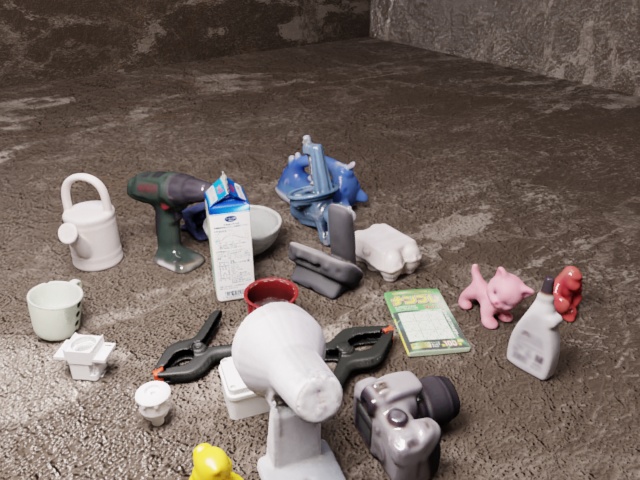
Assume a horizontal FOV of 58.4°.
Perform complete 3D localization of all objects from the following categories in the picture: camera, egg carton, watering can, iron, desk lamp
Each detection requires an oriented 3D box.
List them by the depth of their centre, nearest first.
[{"bbox_3d":[-0.026,0.208,0.703,0.118,0.214,0.202,-11,32,-20],"label":"desk lamp"},{"bbox_3d":[0.128,0.234,0.775,0.137,0.101,0.142,-12,32,-21],"label":"camera"},{"bbox_3d":[-0.462,-0.039,1.151,0.101,0.194,0.172,-8,31,-15],"label":"watering can"},{"bbox_3d":[0.131,0.023,1.182,0.107,0.069,0.149,-20,36,-32],"label":"egg carton"},{"bbox_3d":[-0.012,-0.152,1.415,0.257,0.141,0.119,19,34,29],"label":"iron"}]

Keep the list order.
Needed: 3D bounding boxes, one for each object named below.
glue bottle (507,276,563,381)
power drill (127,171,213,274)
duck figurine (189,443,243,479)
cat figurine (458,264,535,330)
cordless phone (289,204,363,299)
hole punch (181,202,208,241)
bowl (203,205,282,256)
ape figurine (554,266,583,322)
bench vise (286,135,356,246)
[{"bbox_3d":[0.341,0.131,0.888,0.037,0.173,0.077,-22,37,-34],"label":"glue bottle"},{"bbox_3d":[-0.290,-0.044,1.149,0.228,0.208,0.076,19,34,29],"label":"power drill"},{"bbox_3d":[-0.125,0.291,0.684,0.078,0.086,0.104,-16,33,-26],"label":"duck figurine"},{"bbox_3d":[0.312,0.089,1.019,0.067,0.118,0.127,-15,33,-26],"label":"cat figurine"},{"bbox_3d":[0.010,0.004,1.095,0.147,0.185,0.094,18,34,28],"label":"cordless phone"},{"bbox_3d":[-0.258,-0.062,1.301,0.109,0.091,0.100,-20,35,-32],"label":"hole punch"},{"bbox_3d":[-0.163,-0.010,1.228,0.167,0.075,0.167,1,29,0],"label":"bowl"},{"bbox_3d":[0.451,0.091,1.046,0.078,0.092,0.076,-13,32,-23],"label":"ape figurine"},{"bbox_3d":[0.014,-0.113,1.267,0.206,0.220,0.122,20,35,31],"label":"bench vise"}]
